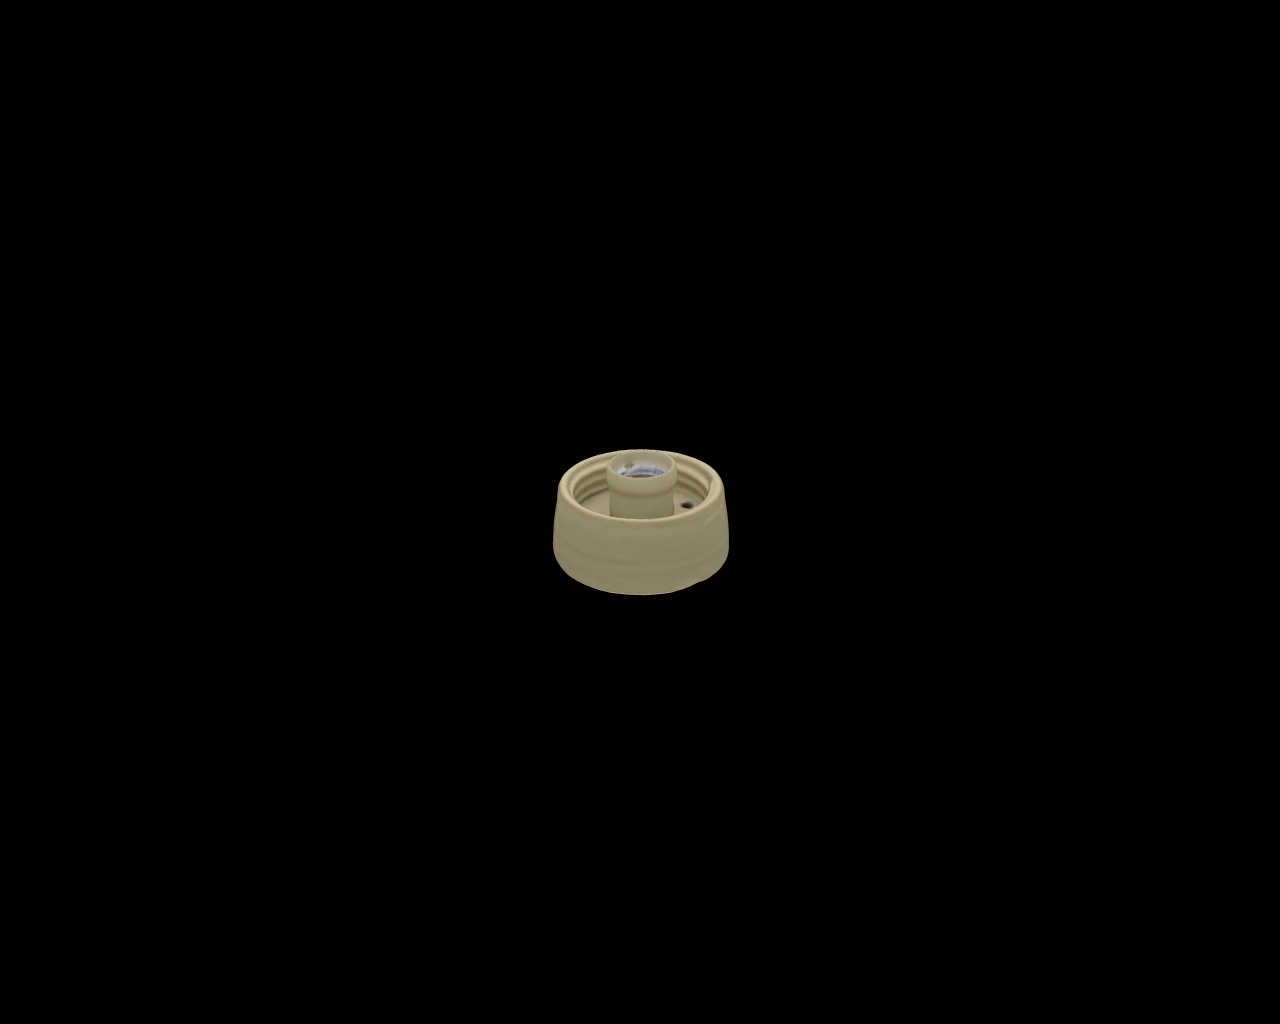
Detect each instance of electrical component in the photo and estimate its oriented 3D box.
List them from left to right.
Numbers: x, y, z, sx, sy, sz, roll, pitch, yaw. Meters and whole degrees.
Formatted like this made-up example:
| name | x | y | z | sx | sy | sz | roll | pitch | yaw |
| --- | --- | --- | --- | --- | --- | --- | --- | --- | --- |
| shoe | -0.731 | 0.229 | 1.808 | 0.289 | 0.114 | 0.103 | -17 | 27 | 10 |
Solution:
| name | x | y | z | sx | sy | sz | roll | pitch | yaw |
| --- | --- | --- | --- | --- | --- | --- | --- | --- | --- |
| electrical component | 0.001 | -0.003 | 0.650 | 0.108 | 0.060 | 0.108 | 0 | 27 | 0 |
